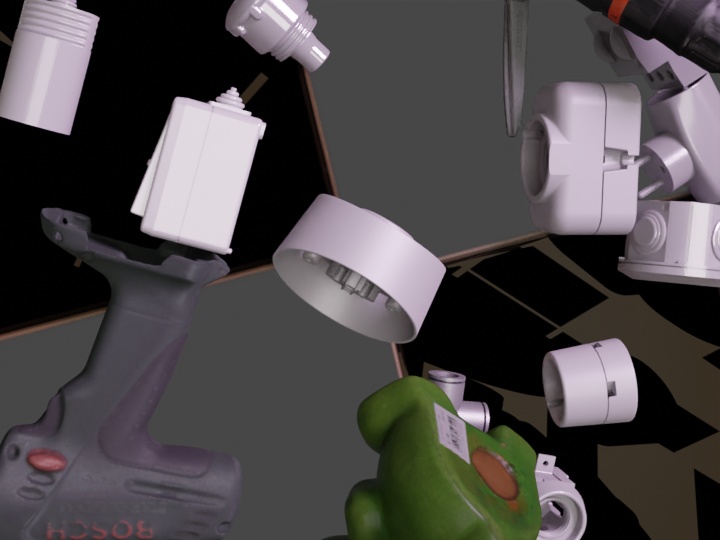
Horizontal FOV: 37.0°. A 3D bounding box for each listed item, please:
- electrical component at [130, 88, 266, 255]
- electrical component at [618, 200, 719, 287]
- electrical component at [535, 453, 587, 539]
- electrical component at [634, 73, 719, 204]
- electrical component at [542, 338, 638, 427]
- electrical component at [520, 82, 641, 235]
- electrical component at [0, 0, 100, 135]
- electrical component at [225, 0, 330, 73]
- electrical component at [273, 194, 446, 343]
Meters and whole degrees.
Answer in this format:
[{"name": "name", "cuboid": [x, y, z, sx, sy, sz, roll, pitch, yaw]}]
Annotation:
[{"name": "electrical component", "cuboid": [-0.096, -0.064, 0.637, 0.061, 0.062, 0.096, 15, 94, -12]}, {"name": "electrical component", "cuboid": [0.209, -0.016, 0.693, 0.080, 0.080, 0.051, 5, 91, -11]}, {"name": "electrical component", "cuboid": [0.119, 0.157, 0.709, 0.048, 0.055, 0.066, 11, 95, -12]}, {"name": "electrical component", "cuboid": [0.210, -0.077, 0.703, 0.079, 0.043, 0.077, -33, 102, -5]}, {"name": "electrical component", "cuboid": [0.150, 0.075, 0.706, 0.047, 0.055, 0.055, -7, 98, -6]}, {"name": "electrical component", "cuboid": [0.139, -0.071, 0.685, 0.059, 0.054, 0.095, 0, 97, -11]}, {"name": "electrical component", "cuboid": [-0.180, -0.123, 0.624, 0.043, 0.043, 0.081, 15, 94, -12]}, {"name": "electrical component", "cuboid": [-0.046, -0.146, 0.647, 0.062, 0.048, 0.048, 41, 88, -19]}, {"name": "electrical component", "cuboid": [0.000, 0.000, 0.648, 0.099, 0.099, 0.064, 32, 84, -13]}]
